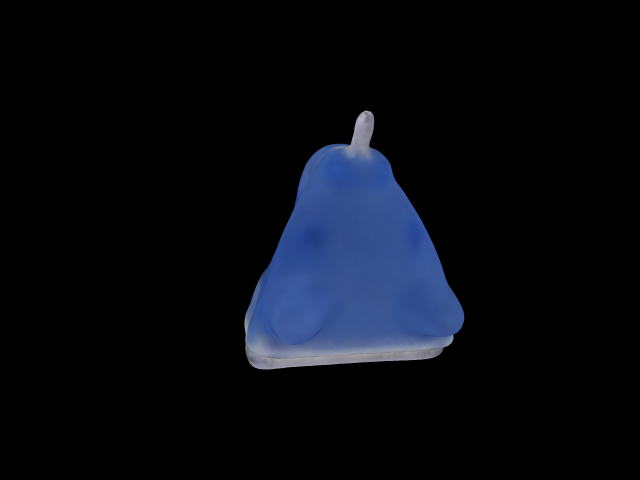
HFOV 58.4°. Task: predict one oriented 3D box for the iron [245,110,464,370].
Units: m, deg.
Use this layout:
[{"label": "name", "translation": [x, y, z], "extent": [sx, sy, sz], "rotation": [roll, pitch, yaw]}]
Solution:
[{"label": "iron", "translation": [0.004, 0.001, 0.400], "extent": [0.119, 0.141, 0.258], "rotation": [0, 2, -11]}]
